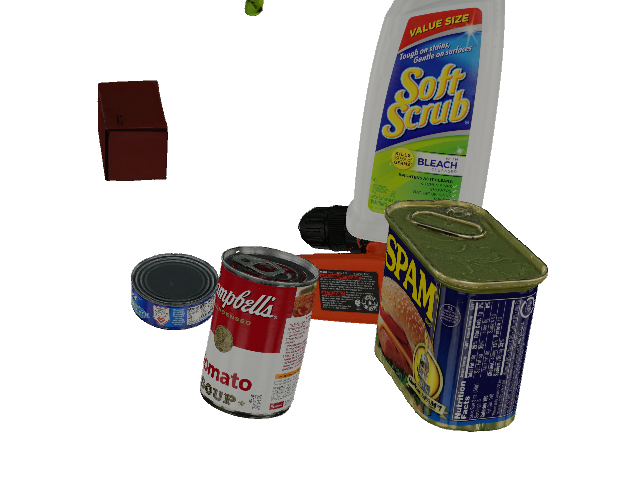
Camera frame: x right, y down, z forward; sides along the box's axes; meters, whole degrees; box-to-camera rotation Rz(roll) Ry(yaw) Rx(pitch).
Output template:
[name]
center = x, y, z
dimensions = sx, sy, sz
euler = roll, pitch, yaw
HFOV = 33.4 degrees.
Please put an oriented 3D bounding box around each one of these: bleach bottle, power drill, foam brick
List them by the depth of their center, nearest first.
[bleach bottle]
center = 0.075, -0.120, 0.750
dimensions = 0.102, 0.251, 0.068
euler = 8, 26, 11
[foam brick]
center = -0.159, -0.093, 0.899
dimensions = 0.053, 0.051, 0.078
euler = -3, 39, -14
[power drill]
center = 0.038, 0.010, 0.915
dimensions = 0.185, 0.057, 0.187
euler = 0, 19, 25

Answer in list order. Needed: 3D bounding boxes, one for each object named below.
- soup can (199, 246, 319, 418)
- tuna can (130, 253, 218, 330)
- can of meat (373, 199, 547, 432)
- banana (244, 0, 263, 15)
[soup can]
center = -0.043, 0.063, 0.738
dimensions = 0.068, 0.102, 0.068
euler = 11, 17, -4
[tuna can]
center = -0.144, 0.050, 1.053
dimensions = 0.086, 0.034, 0.086
euler = 5, 34, -4
[can of meat]
center = 0.066, 0.036, 0.541
dimensions = 0.057, 0.084, 0.102
euler = -3, 24, -17
[banana]
center = -0.104, -0.194, 0.682
dimensions = 0.198, 0.069, 0.037
euler = 19, -34, 29
